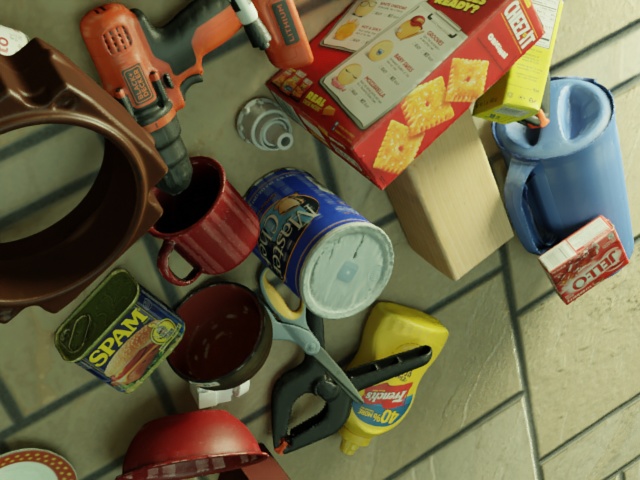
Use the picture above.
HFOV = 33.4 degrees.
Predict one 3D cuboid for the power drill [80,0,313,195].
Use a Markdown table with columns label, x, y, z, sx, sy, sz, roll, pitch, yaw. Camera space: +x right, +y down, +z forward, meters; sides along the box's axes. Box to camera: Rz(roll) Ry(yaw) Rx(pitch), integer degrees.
| label | x | y | z | sx | sy | sz | roll | pitch | yaw |
| --- | --- | --- | --- | --- | --- | --- | --- | --- | --- |
| power drill | -0.102 | -0.152 | 0.959 | 0.187 | 0.057 | 0.184 | -31 | 124 | -16 |

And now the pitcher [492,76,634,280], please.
| label | x | y | z | sx | sy | sz | roll | pitch | yaw |
| --- | --- | --- | --- | --- | --- | --- | --- | --- | --- |
| pitcher | 0.285 | -0.054 | 1.230 | 0.149 | 0.145 | 0.242 | -21 | 133 | 8 |

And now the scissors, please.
| label | x | y | z | sx | sy | sz | roll | pitch | yaw |
| --- | --- | --- | --- | --- | --- | --- | --- | --- | --- |
| scissors | -0.031 | 0.117 | 1.159 | 0.096 | 0.016 | 0.201 | -26 | 110 | -6 |

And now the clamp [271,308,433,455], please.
| label | x | y | z | sx | sy | sz | roll | pitch | yaw |
| --- | --- | --- | --- | --- | --- | --- | --- | --- | --- |
| clamp | 0.001 | 0.153 | 1.207 | 0.164 | 0.036 | 0.210 | 38 | 105 | -14 |

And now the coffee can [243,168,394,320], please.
| label | x | y | z | sx | sy | sz | roll | pitch | yaw |
| --- | --- | --- | --- | --- | --- | --- | --- | --- | --- |
| coffee can | -0.007 | 0.001 | 1.061 | 0.102 | 0.140 | 0.103 | -16 | 123 | -25 |

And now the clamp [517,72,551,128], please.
| label | x | y | z | sx | sy | sz | roll | pitch | yaw |
| --- | --- | --- | --- | --- | --- | --- | --- | --- | --- |
| clamp | 0.195 | -0.198 | 1.115 | 0.120 | 0.039 | 0.171 | -43 | 107 | -3 |

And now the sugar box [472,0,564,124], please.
| label | x | y | z | sx | sy | sz | roll | pitch | yaw |
| --- | --- | --- | --- | --- | --- | --- | --- | --- | --- |
| sugar box | 0.199 | -0.208 | 1.049 | 0.048 | 0.093 | 0.176 | 11 | 87 | -11 |

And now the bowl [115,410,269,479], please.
| label | x | y | z | sx | sy | sz | roll | pitch | yaw |
| --- | --- | --- | --- | --- | --- | --- | --- | --- | --- |
| bowl | -0.138 | 0.216 | 1.126 | 0.162 | 0.055 | 0.162 | -9 | 163 | -3 |

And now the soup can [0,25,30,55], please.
| label | x | y | z | sx | sy | sz | roll | pitch | yaw |
| --- | --- | --- | --- | --- | --- | --- | --- | --- | --- |
| soup can | -0.289 | -0.147 | 0.841 | 0.102 | 0.069 | 0.068 | 14 | 108 | -39 |

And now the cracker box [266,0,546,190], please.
| label | x | y | z | sx | sy | sz | roll | pitch | yaw |
| --- | --- | --- | --- | --- | --- | --- | --- | --- | --- |
| cracker box | 0.078 | -0.168 | 1.004 | 0.213 | 0.164 | 0.072 | -43 | 133 | -4 |

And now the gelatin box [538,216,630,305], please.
| label | x | y | z | sx | sy | sz | roll | pitch | yaw |
| --- | --- | --- | --- | --- | --- | --- | --- | --- | --- |
| gelatin box | 0.298 | 0.023 | 1.203 | 0.089 | 0.030 | 0.073 | -34 | 136 | 4 |

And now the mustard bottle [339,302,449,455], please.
| label | x | y | z | sx | sy | sz | roll | pitch | yaw |
| --- | --- | --- | --- | --- | --- | --- | --- | --- | --- |
| mustard bottle | 0.071 | 0.171 | 1.265 | 0.096 | 0.058 | 0.192 | 17 | 106 | -29 |

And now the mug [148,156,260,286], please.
| label | x | y | z | sx | sy | sz | roll | pitch | yaw |
| --- | --- | --- | --- | --- | --- | --- | --- | --- | --- |
| mug | -0.115 | -0.010 | 1.014 | 0.081 | 0.093 | 0.117 | 50 | 57 | -46 |

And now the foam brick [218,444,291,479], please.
| label | x | y | z | sx | sy | sz | roll | pitch | yaw |
| --- | --- | --- | --- | --- | --- | --- | --- | --- | --- |
| foam brick | -0.075 | 0.277 | 1.219 | 0.051 | 0.078 | 0.053 | 1 | 115 | -32 |

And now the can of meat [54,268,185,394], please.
| label | x | y | z | sx | sy | sz | roll | pitch | yaw |
| --- | --- | --- | --- | --- | --- | --- | --- | --- | --- |
| can of meat | -0.194 | 0.092 | 1.049 | 0.102 | 0.057 | 0.083 | -46 | 133 | -1 |

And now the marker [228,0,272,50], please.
| label | x | y | z | sx | sy | sz | roll | pitch | yaw |
| --- | --- | --- | --- | --- | --- | --- | --- | --- | --- |
| marker | -0.074 | -0.214 | 0.904 | 0.020 | 0.020 | 0.121 | -36 | 118 | -11 |

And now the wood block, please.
| label | x | y | z | sx | sy | sz | roll | pitch | yaw |
| --- | --- | --- | --- | --- | --- | --- | --- | --- | --- |
| wood block | 0.123 | -0.069 | 1.141 | 0.090 | 0.090 | 0.206 | -36 | 129 | -11 |
